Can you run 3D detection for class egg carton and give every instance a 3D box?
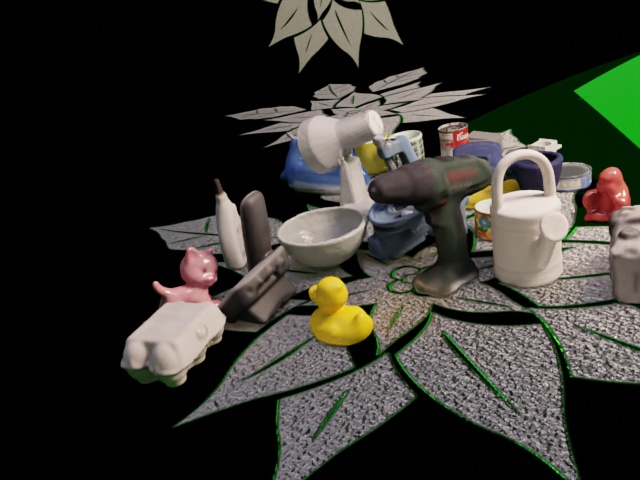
[{"bbox_3d":[-0.206,0.145,0.824,0.107,0.069,0.150,-1,26,23],"label":"egg carton"}]

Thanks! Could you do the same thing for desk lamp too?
[{"bbox_3d":[0.068,-0.165,1.209,0.202,0.214,0.118,3,28,30],"label":"desk lamp"}]

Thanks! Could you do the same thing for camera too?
[{"bbox_3d":[0.464,0.010,0.771,0.136,0.101,0.143,0,26,26],"label":"camera"}]

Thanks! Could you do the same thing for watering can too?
[{"bbox_3d":[0.303,-0.035,0.831,0.101,0.194,0.172,-22,26,-22],"label":"watering can"}]

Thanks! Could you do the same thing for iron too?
[{"bbox_3d":[0.017,-0.194,1.388,0.257,0.142,0.119,8,31,38],"label":"iron"}]

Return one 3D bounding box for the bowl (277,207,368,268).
[{"bbox_3d":[0.009,0.004,1.033,0.167,0.075,0.167,-10,24,5],"label":"bowl"}]

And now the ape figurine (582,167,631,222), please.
[{"bbox_3d":[0.489,-0.079,0.969,0.076,0.092,0.077,-15,24,-8],"label":"ape figurine"}]

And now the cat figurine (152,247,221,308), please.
[{"bbox_3d":[-0.215,0.067,0.942,0.128,0.118,0.067,-27,28,-30],"label":"cat figurine"}]

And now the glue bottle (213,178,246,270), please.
[{"bbox_3d":[-0.173,-0.035,1.081,0.037,0.173,0.078,-8,24,10],"label":"glue bottle"}]

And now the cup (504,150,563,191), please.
[{"bbox_3d":[0.396,-0.109,1.078,0.117,0.095,0.091,-8,24,9],"label":"cup"}]

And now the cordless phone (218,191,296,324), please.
[{"bbox_3d":[-0.115,0.027,0.901,0.094,0.185,0.148,0,26,25],"label":"cordless phone"}]

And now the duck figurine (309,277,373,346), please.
[{"bbox_3d":[0.024,0.094,0.808,0.104,0.086,0.078,12,33,43],"label":"duck figurine"}]

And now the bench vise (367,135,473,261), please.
[{"bbox_3d":[0.163,-0.090,0.989,0.208,0.220,0.121,-26,27,-29],"label":"bench vise"}]

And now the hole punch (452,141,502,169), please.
[{"bbox_3d":[0.335,-0.153,1.209,0.108,0.091,0.101,-4,25,17],"label":"hole punch"}]

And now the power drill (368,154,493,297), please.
[{"bbox_3d":[0.174,-0.028,0.857,0.230,0.209,0.075,-27,28,-31],"label":"power drill"}]
